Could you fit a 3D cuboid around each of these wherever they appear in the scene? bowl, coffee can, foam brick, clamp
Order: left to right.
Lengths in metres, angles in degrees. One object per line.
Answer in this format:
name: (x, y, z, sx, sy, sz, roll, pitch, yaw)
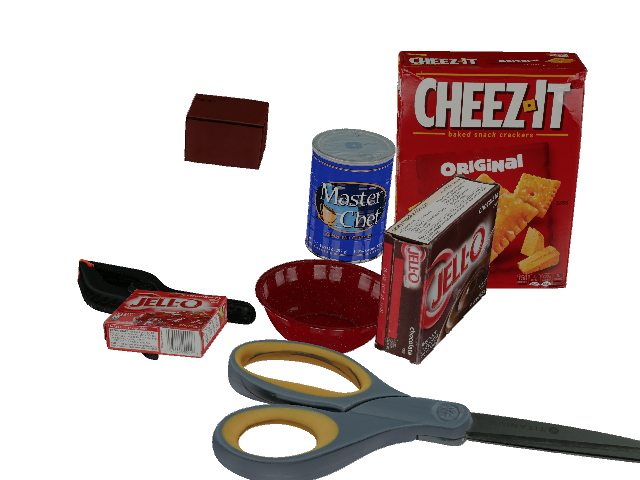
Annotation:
clamp: (-0.198, 0.069, 1.169, 0.210, 0.036, 0.164, 19, 21, 25)
foam brick: (-0.093, -0.109, 1.066, 0.078, 0.051, 0.053, 7, 34, 2)
bowl: (0.006, 0.080, 1.191, 0.162, 0.055, 0.162, 4, 26, -2)
coffee can: (0.036, -0.056, 1.336, 0.103, 0.140, 0.103, 4, 28, -2)

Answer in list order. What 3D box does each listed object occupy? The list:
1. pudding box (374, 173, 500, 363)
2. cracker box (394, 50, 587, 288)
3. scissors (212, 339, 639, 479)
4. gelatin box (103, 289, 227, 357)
pudding box: (0.079, 0.016, 0.718, 0.039, 0.090, 0.113, 18, 33, 24)
cracker box: (0.150, -0.062, 0.981, 0.164, 0.214, 0.072, 1, 22, 2)
scissors: (0.041, 0.088, 0.461, 0.202, 0.016, 0.096, 15, 34, 23)
gelatin box: (-0.134, 0.071, 0.930, 0.089, 0.030, 0.073, 4, 21, 12)
